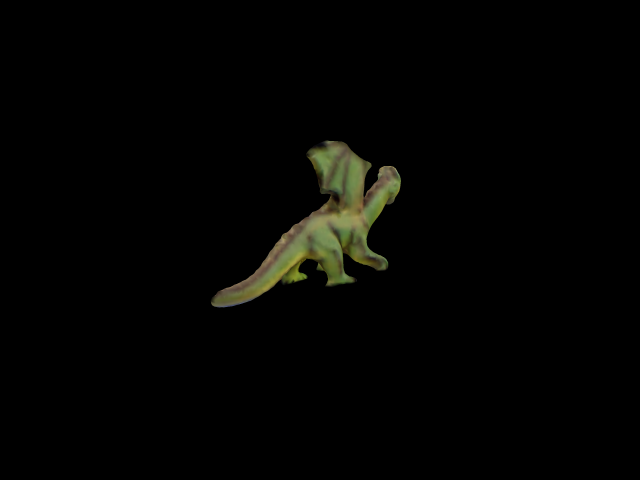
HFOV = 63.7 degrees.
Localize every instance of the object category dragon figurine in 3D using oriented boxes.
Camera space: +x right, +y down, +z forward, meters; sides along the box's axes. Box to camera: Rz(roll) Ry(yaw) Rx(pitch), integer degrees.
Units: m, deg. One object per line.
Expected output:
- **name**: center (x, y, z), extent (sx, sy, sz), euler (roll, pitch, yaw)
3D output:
- **dragon figurine**: center (0.003, -0.043, 0.850), extent (0.413, 0.240, 0.123), euler (-13, 18, -41)
